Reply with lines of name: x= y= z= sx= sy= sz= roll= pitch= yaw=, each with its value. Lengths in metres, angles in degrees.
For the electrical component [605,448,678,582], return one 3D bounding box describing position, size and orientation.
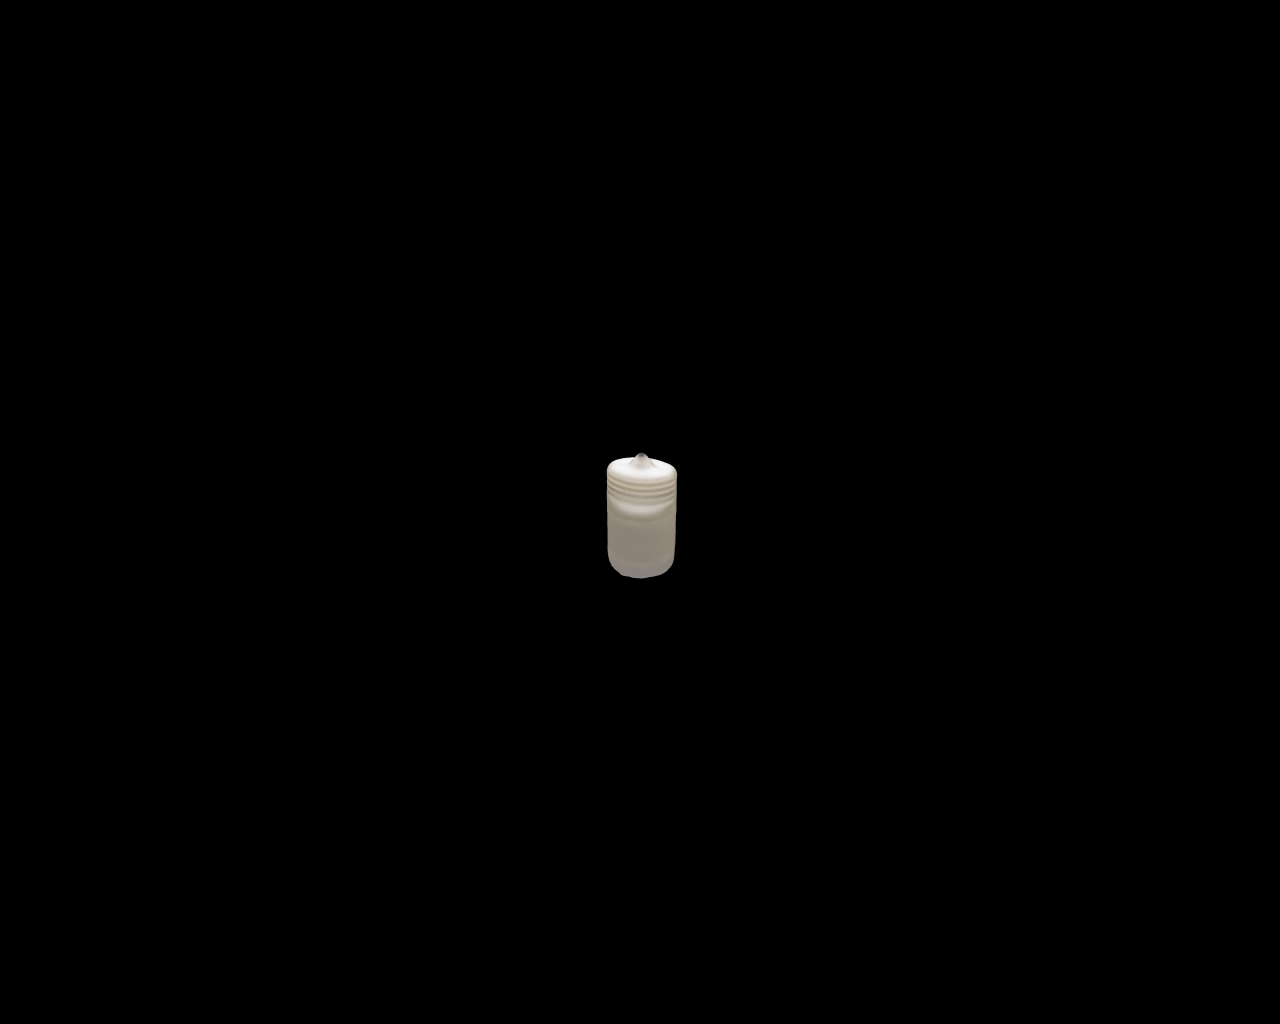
electrical component: x=0.001 y=-0.003 z=0.650 sx=0.043 sy=0.080 sz=0.043 roll=0 pitch=36 yaw=0
